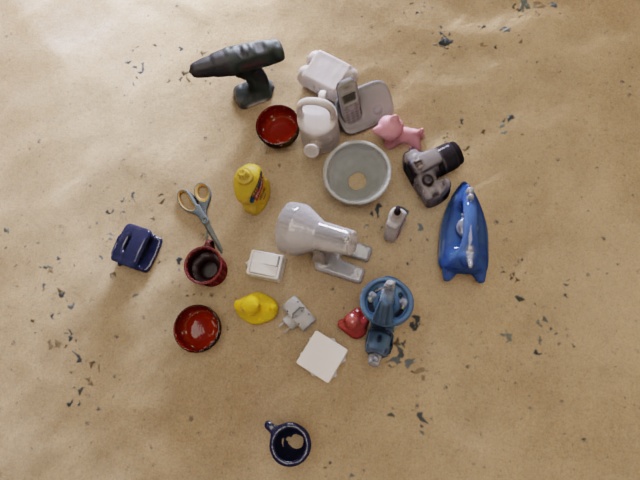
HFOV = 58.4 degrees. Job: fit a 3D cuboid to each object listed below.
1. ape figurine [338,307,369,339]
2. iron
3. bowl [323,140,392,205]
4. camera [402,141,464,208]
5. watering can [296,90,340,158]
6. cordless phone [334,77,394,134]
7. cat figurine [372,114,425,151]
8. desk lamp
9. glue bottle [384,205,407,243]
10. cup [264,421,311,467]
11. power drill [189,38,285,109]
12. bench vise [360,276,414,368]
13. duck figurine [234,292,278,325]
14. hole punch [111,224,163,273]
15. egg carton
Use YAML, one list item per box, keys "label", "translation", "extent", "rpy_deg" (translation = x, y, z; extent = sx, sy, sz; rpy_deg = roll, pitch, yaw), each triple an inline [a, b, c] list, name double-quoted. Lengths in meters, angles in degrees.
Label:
- label: "ape figurine"
  translation: [0.078, 0.190, 1.325]
  extent: [0.077, 0.092, 0.076]
  rpy_deg: [-9, 76, 3]
- label: "iron"
  translation: [0.341, -0.035, 1.330]
  extent: [0.118, 0.141, 0.258]
  rpy_deg: [2, 77, 6]
- label: "bowl"
  translation: [0.093, -0.157, 1.415]
  extent: [0.167, 0.075, 0.167]
  rpy_deg: [-1, 76, 5]
- label: "camera"
  translation: [0.286, -0.174, 1.390]
  extent: [0.137, 0.101, 0.143]
  rpy_deg: [-27, 76, -2]
- label: "watering can"
  translation: [-0.004, -0.285, 1.393]
  extent: [0.101, 0.194, 0.173]
  rpy_deg: [-14, 76, 2]
- label: "cordless phone"
  translation: [0.105, -0.350, 1.403]
  extent: [0.147, 0.185, 0.094]
  rpy_deg: [-27, 76, -2]
- label: "cat figurine"
  translation: [0.195, -0.269, 1.411]
  extent: [0.127, 0.118, 0.067]
  rpy_deg: [10, 78, 7]
- label: "desk lamp"
  translation: [0.012, 0.005, 1.312]
  extent: [0.203, 0.213, 0.118]
  rpy_deg: [17, 79, 9]
- label: "glue bottle"
  translation: [0.177, -0.048, 1.331]
  extent: [0.037, 0.173, 0.078]
  rpy_deg: [22, 79, 10]
- label: "cup"
  translation: [-0.071, 0.443, 1.276]
  extent: [0.117, 0.095, 0.092]
  rpy_deg: [36, 82, 12]
- label: "power drill"
  translation: [-0.193, -0.415, 1.433]
  extent: [0.229, 0.208, 0.075]
  rpy_deg: [-23, 75, -1]
- label: "bench vise"
  translation: [0.151, 0.170, 1.257]
  extent: [0.121, 0.220, 0.207]
  rpy_deg: [-6, 76, 4]
- label: "duck figurine"
  translation: [-0.154, 0.159, 1.355]
  extent: [0.104, 0.086, 0.077]
  rpy_deg: [4, 77, 6]
- label: "hole punch"
  translation: [-0.461, 0.019, 1.413]
  extent: [0.101, 0.091, 0.109]
  rpy_deg: [20, 79, 9]
- label: "egg carton"
  translation: [0.019, -0.424, 1.488]
  extent: [0.150, 0.069, 0.107]
  rpy_deg: [29, 81, 11]
